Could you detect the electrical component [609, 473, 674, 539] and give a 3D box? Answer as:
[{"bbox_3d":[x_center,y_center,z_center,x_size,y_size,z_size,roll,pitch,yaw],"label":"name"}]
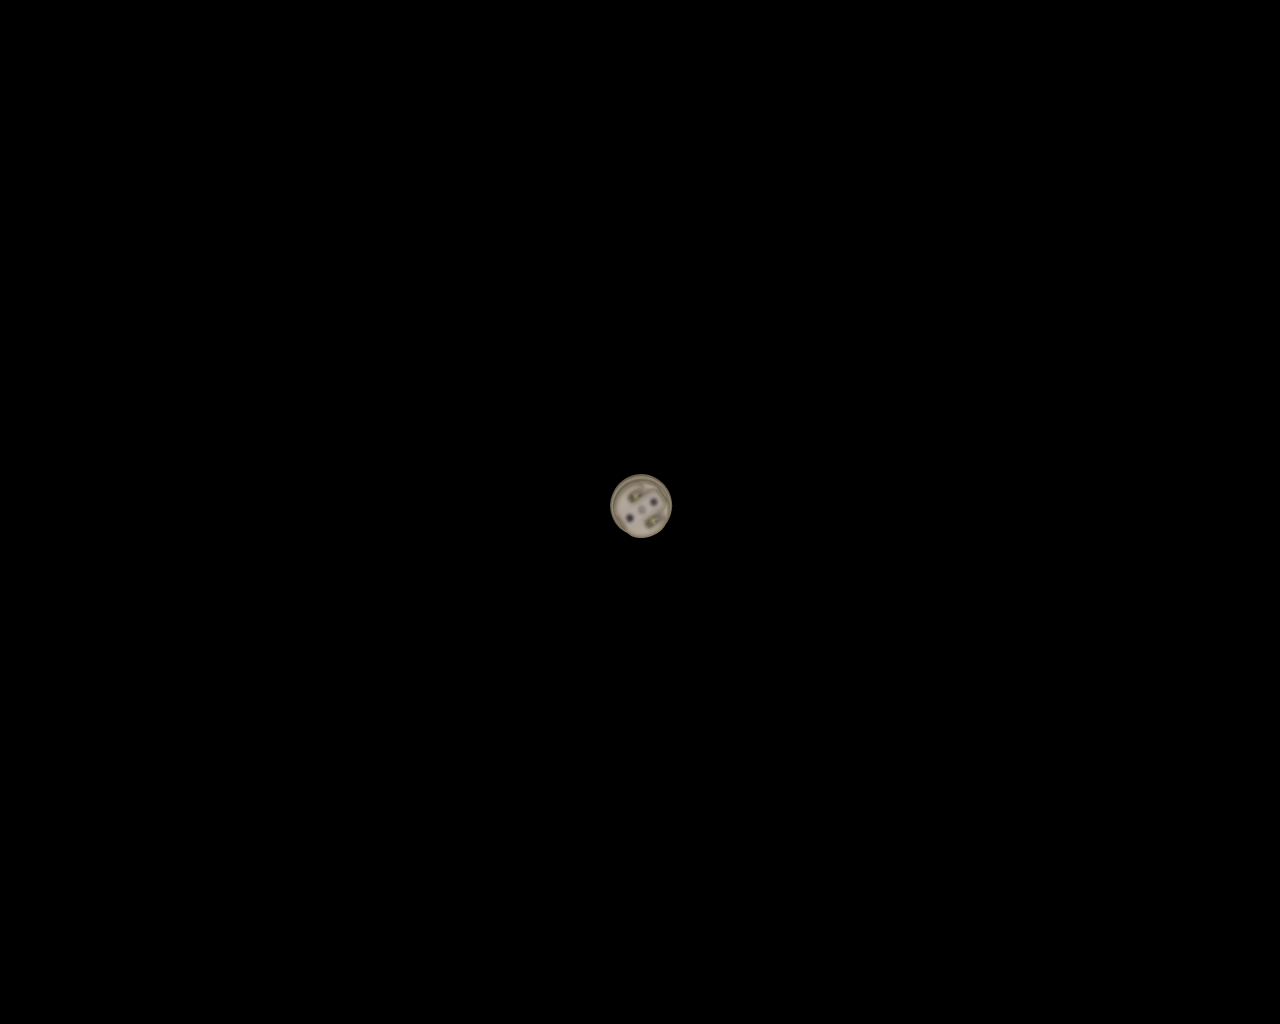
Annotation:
[{"bbox_3d":[0.001,-0.003,0.650,0.040,0.040,0.046,0,4,0],"label":"electrical component"}]
